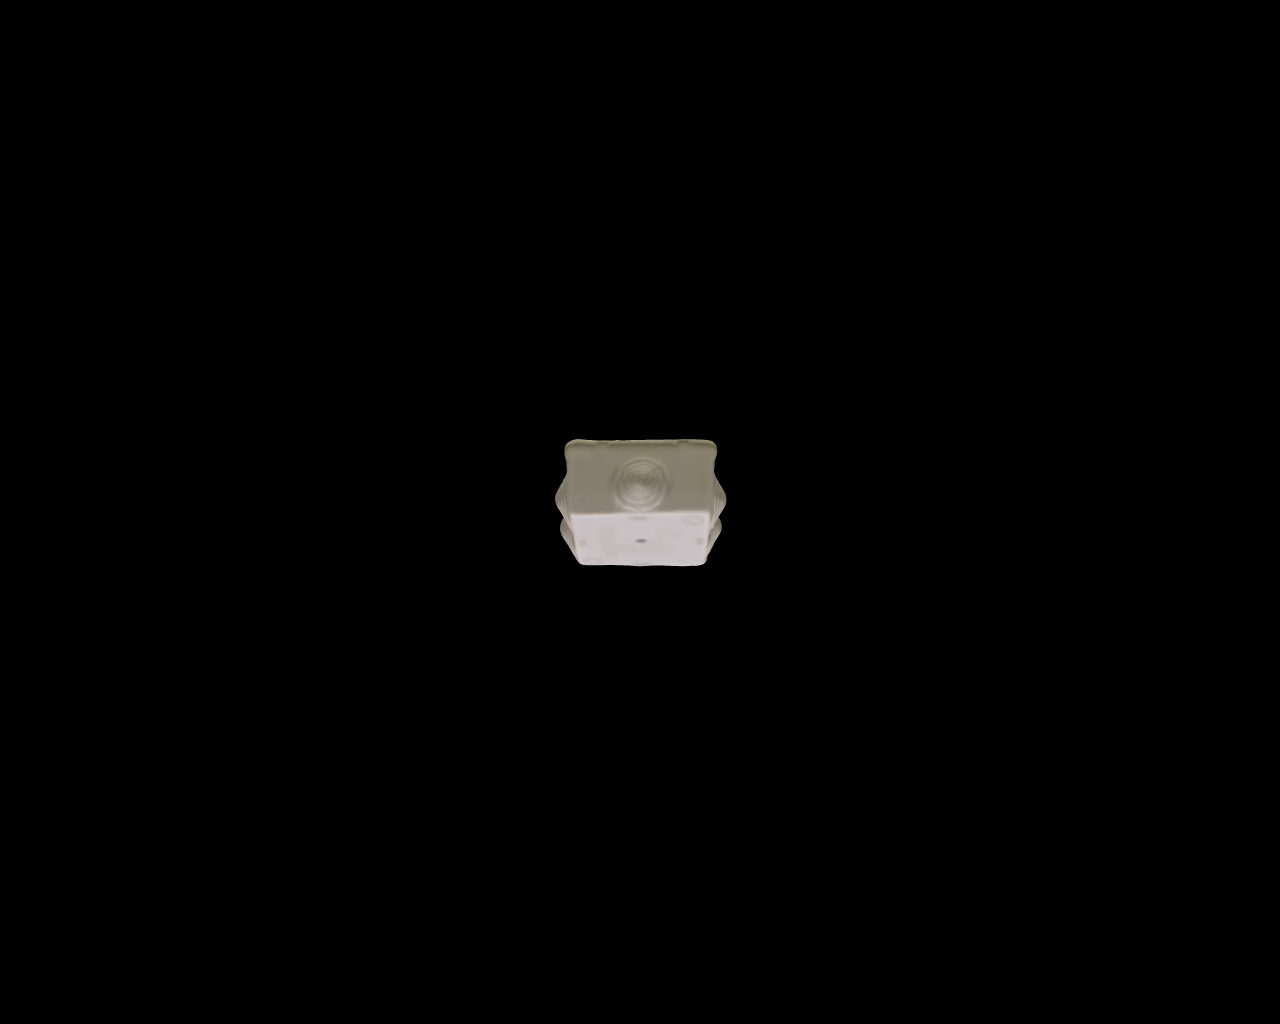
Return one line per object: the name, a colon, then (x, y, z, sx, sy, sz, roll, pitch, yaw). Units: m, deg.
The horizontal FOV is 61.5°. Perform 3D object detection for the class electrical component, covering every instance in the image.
electrical component: (0.001, -0.003, 0.650, 0.100, 0.048, 0.099, 0, -25, 0)
